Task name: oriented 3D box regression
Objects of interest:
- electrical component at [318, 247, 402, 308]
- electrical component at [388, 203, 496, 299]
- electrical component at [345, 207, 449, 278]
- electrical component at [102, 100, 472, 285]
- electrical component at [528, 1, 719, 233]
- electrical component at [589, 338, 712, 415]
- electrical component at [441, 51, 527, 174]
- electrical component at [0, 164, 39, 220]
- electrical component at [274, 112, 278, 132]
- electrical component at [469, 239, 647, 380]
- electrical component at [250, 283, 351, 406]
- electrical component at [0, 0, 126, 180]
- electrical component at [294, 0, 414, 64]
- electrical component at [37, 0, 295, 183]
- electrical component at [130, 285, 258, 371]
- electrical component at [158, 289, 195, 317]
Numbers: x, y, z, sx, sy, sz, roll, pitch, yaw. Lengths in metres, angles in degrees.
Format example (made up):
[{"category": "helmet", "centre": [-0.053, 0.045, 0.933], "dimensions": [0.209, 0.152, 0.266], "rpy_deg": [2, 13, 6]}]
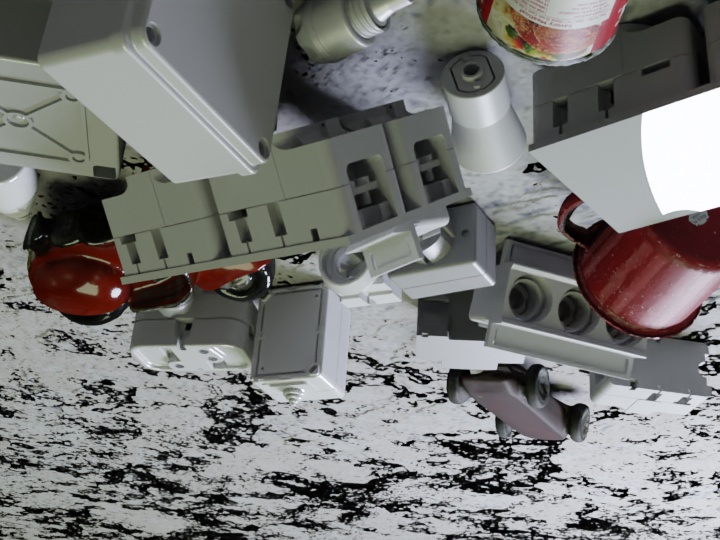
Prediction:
[{"category": "electrical component", "centre": [0.000, 0.000, 0.785], "dimensions": [0.066, 0.048, 0.055], "rpy_deg": [-8, 159, 22]}, {"category": "electrical component", "centre": [0.049, -0.020, 0.734], "dimensions": [0.066, 0.047, 0.077], "rpy_deg": [-11, 150, 27]}, {"category": "electrical component", "centre": [0.020, -0.041, 0.670], "dimensions": [0.042, 0.081, 0.064], "rpy_deg": [-22, 172, 42]}, {"category": "electrical component", "centre": [-0.048, -0.045, 0.607], "dimensions": [0.186, 0.060, 0.105], "rpy_deg": [-9, -170, 42]}, {"category": "electrical component", "centre": [0.196, -0.090, 0.560], "dimensions": [0.186, 0.060, 0.105], "rpy_deg": [-16, 147, 35]}, {"category": "electrical component", "centre": [0.247, 0.090, 0.924], "dimensions": [0.089, 0.050, 0.055], "rpy_deg": [8, 153, -6]}, {"category": "electrical component", "centre": [0.067, -0.090, 0.601], "dimensions": [0.044, 0.044, 0.065], "rpy_deg": [-3, 147, 15]}, {"category": "electrical component", "centre": [-0.232, -0.057, 0.707], "dimensions": [0.040, 0.040, 0.078], "rpy_deg": [4, 153, -1]}, {"category": "electrical component", "centre": [-0.085, -0.094, 0.610], "dimensions": [0.077, 0.043, 0.079], "rpy_deg": [1, 163, -2]}, {"category": "electrical component", "centre": [0.148, 0.030, 0.801], "dimensions": [0.121, 0.078, 0.063], "rpy_deg": [14, 174, -19]}, {"category": "electrical component", "centre": [-0.046, 0.067, 0.866], "dimensions": [0.062, 0.096, 0.061], "rpy_deg": [-7, 151, 21]}, {"category": "electrical component", "centre": [-0.181, -0.104, 0.588], "dimensions": [0.109, 0.056, 0.108], "rpy_deg": [8, 153, -7]}, {"category": "electrical component", "centre": [-0.001, -0.128, 0.541], "dimensions": [0.061, 0.035, 0.035], "rpy_deg": [-17, 147, 31]}, {"category": "electrical component", "centre": [-0.085, -0.113, 0.500], "dimensions": [0.056, 0.108, 0.109], "rpy_deg": [-6, 152, 26]}, {"category": "electrical component", "centre": [-0.134, 0.045, 0.877], "dimensions": [0.095, 0.059, 0.053], "rpy_deg": [-2, 153, 11]}, {"category": "electrical component", "centre": [-0.147, 0.005, 0.830], "dimensions": [0.035, 0.035, 0.061], "rpy_deg": [3, 134, 3]}]
